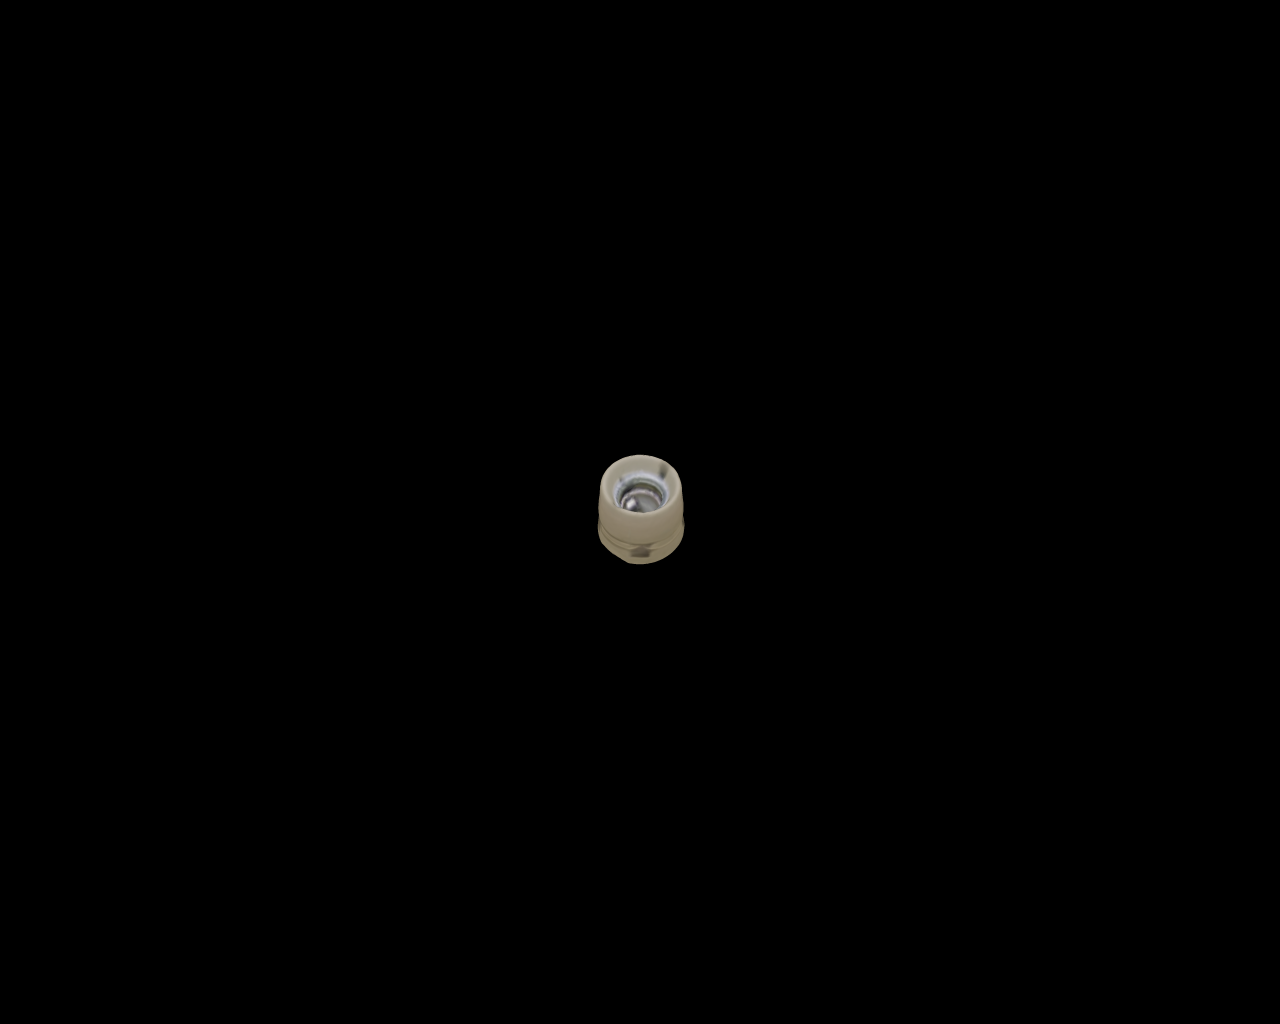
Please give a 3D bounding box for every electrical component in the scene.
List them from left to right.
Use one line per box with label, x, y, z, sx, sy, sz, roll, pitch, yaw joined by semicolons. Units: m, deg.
electrical component;0.001;-0.003;0.650;0.055;0.055;0.047;0;-38;0
